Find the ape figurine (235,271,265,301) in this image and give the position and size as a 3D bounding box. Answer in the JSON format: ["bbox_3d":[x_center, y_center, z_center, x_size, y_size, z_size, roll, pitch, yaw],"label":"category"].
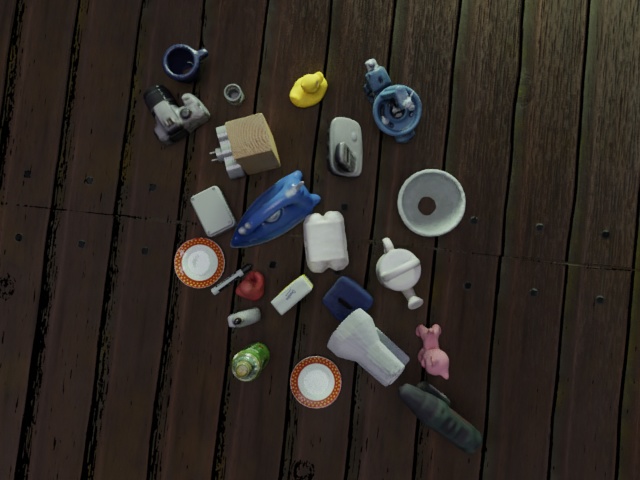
[{"bbox_3d":[-0.175,0.117,1.423,0.078,0.092,0.076,-20,87,1],"label":"ape figurine"}]

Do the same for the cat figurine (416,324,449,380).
[{"bbox_3d":[0.276,0.272,1.391,0.067,0.118,0.128,-7,87,1],"label":"cat figurine"}]

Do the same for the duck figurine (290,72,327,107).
[{"bbox_3d":[-0.030,-0.386,1.447,0.104,0.086,0.077,-36,87,0],"label":"duck figurine"}]

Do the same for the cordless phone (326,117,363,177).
[{"bbox_3d":[0.060,-0.233,1.388,0.094,0.185,0.148,-3,87,2],"label":"cordless phone"}]

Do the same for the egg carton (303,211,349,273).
[{"bbox_3d":[0.013,0.005,1.435,0.107,0.069,0.150,-8,87,1],"label":"egg carton"}]

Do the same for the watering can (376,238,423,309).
[{"bbox_3d":[0.195,0.078,1.365,0.173,0.194,0.101,44,89,3],"label":"watering can"}]

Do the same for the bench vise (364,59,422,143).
[{"bbox_3d":[0.161,-0.340,1.373,0.207,0.220,0.121,44,89,3],"label":"bench vise"}]

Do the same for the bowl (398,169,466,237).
[{"bbox_3d":[0.274,-0.090,1.431,0.167,0.075,0.167,0,87,1],"label":"bowl"}]

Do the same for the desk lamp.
[{"bbox_3d":[0.121,0.259,1.348,0.203,0.213,0.118,40,89,3],"label":"desk lamp"}]

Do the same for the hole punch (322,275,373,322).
[{"bbox_3d":[0.069,0.153,1.416,0.108,0.091,0.101,38,89,3],"label":"hole punch"}]

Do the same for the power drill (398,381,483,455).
[{"bbox_3d":[0.266,0.399,1.340,0.229,0.208,0.075,37,89,3],"label":"power drill"}]

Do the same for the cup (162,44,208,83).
[{"bbox_3d":[-0.331,-0.443,1.453,0.118,0.095,0.092,-25,87,0],"label":"cup"}]

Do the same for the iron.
[{"bbox_3d":[-0.127,-0.063,1.406,0.258,0.141,0.118,-38,87,-1],"label":"iron"}]

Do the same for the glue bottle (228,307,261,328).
[{"bbox_3d":[-0.189,0.191,1.379,0.078,0.173,0.037,-14,87,1],"label":"glue bottle"}]

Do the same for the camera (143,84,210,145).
[{"bbox_3d":[-0.374,-0.333,1.446,0.143,0.101,0.137,-33,87,0],"label":"camera"}]
